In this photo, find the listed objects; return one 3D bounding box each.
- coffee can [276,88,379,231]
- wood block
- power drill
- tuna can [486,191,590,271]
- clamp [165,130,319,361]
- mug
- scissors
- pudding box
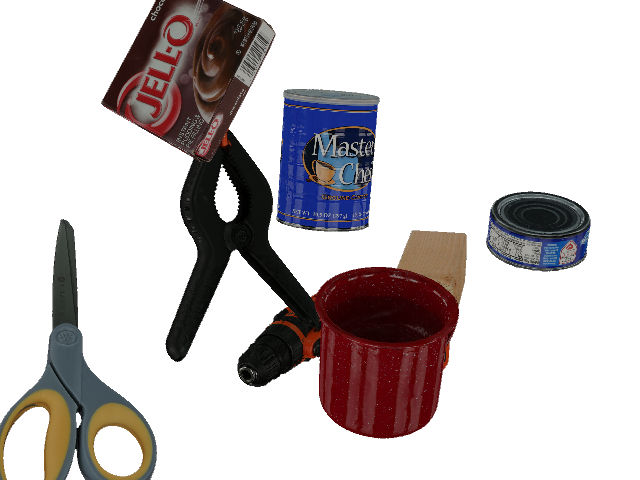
[{"bbox_3d":[0.007,-0.088,1.151,0.103,0.140,0.103,4,12,-1],"label":"coffee can"},{"bbox_3d":[0.167,0.064,1.620,0.091,0.090,0.206,4,23,12],"label":"wood block"},{"bbox_3d":[0.028,0.113,1.113,0.188,0.057,0.184,9,25,26],"label":"power drill"},{"bbox_3d":[0.186,-0.009,0.911,0.086,0.034,0.086,1,29,-1],"label":"tuna can"},{"bbox_3d":[-0.073,0.000,0.993,0.164,0.210,0.036,-3,0,-37],"label":"clamp"},{"bbox_3d":[0.049,0.072,0.714,0.093,0.081,0.117,28,39,36],"label":"mug"},{"bbox_3d":[-0.131,0.070,0.621,0.096,0.201,0.016,15,-44,-7],"label":"scissors"},{"bbox_3d":[-0.098,-0.128,0.798,0.090,0.113,0.039,29,0,20],"label":"pudding box"}]
